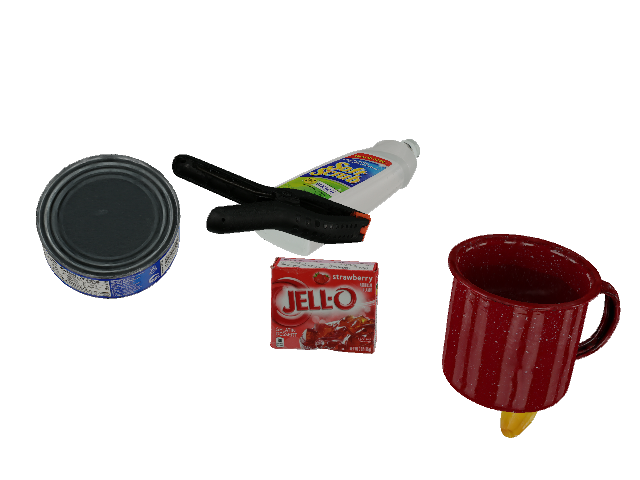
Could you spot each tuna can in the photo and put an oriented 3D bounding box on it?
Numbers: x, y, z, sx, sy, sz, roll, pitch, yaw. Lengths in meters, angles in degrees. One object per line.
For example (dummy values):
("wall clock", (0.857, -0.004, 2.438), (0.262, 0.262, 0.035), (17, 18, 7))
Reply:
("tuna can", (-0.129, -0.008, 0.655), (0.086, 0.086, 0.034), (0, -28, -7))

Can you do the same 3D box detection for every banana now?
("banana", (0.199, 0.130, 1.118), (0.069, 0.037, 0.198), (-23, 32, 6))

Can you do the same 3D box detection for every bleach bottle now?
("bleach bottle", (0.033, -0.071, 1.355), (0.103, 0.068, 0.250), (25, 43, 34))

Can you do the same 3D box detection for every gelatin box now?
("gelatin box", (0.003, 0.054, 0.891), (0.089, 0.073, 0.030), (3, 16, 7))

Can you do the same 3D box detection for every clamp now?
("clamp", (-0.042, -0.028, 1.080), (0.209, 0.036, 0.164), (14, 20, -19))

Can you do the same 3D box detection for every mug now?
("mug", (0.132, 0.052, 0.667), (0.117, 0.081, 0.093), (-4, 28, -17))
